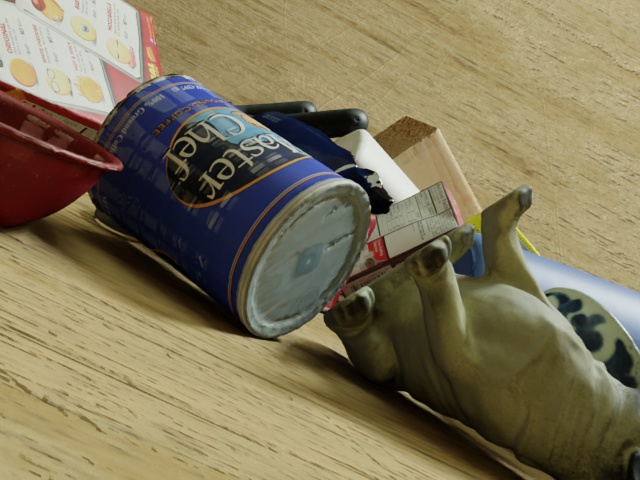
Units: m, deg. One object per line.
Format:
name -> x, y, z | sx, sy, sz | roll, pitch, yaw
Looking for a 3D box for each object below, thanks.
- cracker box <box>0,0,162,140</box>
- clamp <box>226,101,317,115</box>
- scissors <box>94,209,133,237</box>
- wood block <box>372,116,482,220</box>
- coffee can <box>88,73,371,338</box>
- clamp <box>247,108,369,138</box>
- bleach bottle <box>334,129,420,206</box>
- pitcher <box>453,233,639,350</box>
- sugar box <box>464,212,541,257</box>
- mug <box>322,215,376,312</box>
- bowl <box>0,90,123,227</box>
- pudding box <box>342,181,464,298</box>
cracker box -> -0.222, -0.146, 0.847 | 0.213, 0.072, 0.164 | 22, 44, -46
clamp -> -0.091, -0.122, 1.074 | 0.171, 0.039, 0.120 | -8, -2, -32
scissors -> -0.138, -0.024, 0.772 | 0.096, 0.016, 0.202 | 24, 6, -37
wood block -> 0.119, -0.018, 1.138 | 0.206, 0.090, 0.091 | 59, -8, -23
coffee can -> -0.055, -0.022, 0.632 | 0.140, 0.103, 0.102 | 35, 8, 29
clamp -> -0.067, -0.100, 1.000 | 0.209, 0.036, 0.165 | 2, -10, -25
bleach bottle -> 0.079, 0.016, 0.998 | 0.250, 0.103, 0.068 | 47, 33, -24
pitcher -> 0.198, 0.092, 0.822 | 0.242, 0.145, 0.149 | 22, -6, -16
sugar box -> 0.189, 0.060, 0.959 | 0.176, 0.048, 0.093 | 55, 5, -37
mug -> -0.006, 0.001, 0.839 | 0.093, 0.081, 0.117 | 29, 5, 15
bowl -> -0.187, -0.051, 0.557 | 0.162, 0.055, 0.162 | 27, 5, -3
pudding box -> 0.068, 0.005, 0.897 | 0.039, 0.113, 0.090 | 61, 11, -26
